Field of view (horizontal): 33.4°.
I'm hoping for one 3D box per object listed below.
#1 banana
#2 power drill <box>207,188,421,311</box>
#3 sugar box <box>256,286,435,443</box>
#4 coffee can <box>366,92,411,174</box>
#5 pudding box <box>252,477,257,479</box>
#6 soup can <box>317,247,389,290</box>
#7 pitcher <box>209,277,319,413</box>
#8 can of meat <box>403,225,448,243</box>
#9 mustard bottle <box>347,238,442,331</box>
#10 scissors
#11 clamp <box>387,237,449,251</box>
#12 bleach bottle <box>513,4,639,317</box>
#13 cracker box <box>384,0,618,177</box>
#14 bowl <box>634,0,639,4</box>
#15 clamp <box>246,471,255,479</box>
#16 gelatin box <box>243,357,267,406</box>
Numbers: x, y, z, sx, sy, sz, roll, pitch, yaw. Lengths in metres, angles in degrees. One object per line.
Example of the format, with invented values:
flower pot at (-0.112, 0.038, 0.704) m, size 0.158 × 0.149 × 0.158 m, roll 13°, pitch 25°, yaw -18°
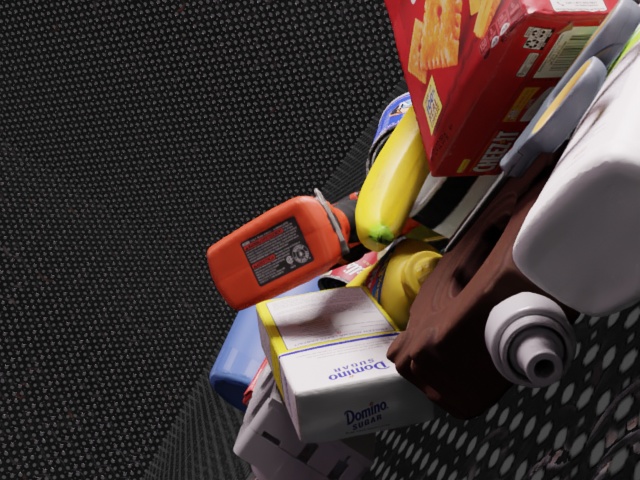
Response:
banana at (0.068, -0.058, 0.749) m, size 0.070 × 0.037 × 0.197 m, roll -22°, pitch 33°, yaw 50°
power drill at (-0.005, 0.001, 0.832) m, size 0.185 × 0.057 × 0.187 m, roll -29°, pitch -3°, yaw 30°
sugar box at (0.013, 0.084, 0.764) m, size 0.176 × 0.093 × 0.048 m, roll -122°, pitch 24°, yaw -69°
coffee can at (0.108, -0.099, 1.178) m, size 0.103 × 0.103 × 0.140 m, roll -55°, pitch 5°, yaw 22°
pudding box at (-0.042, 0.232, 0.889) m, size 0.090 × 0.039 × 0.114 m, roll -62°, pitch 6°, yaw -35°
soup can at (0.050, 0.023, 1.179) m, size 0.102 × 0.068 × 0.069 m, roll -58°, pitch 5°, yaw -25°
pitcher at (-0.036, 0.091, 1.270) m, size 0.242 × 0.145 × 0.149 m, roll -62°, pitch -29°, yaw -26°
can of meat at (0.113, -0.048, 0.921) m, size 0.102 × 0.057 × 0.083 m, roll -14°, pitch 38°, yaw 43°
mustard bottle at (0.063, 0.051, 0.892) m, size 0.192 × 0.058 × 0.096 m, roll 135°, pitch 156°, yaw -64°
scissors at (0.108, -0.041, 0.577) m, size 0.202 × 0.016 × 0.096 m, roll -58°, pitch -2°, yaw 35°
clamp at (0.098, -0.003, 1.034) m, size 0.172 × 0.039 × 0.120 m, roll -48°, pitch 9°, yaw 42°
bleach bottle at (0.178, -0.078, 0.557) m, size 0.250 × 0.068 × 0.103 m, roll -58°, pitch 3°, yaw -39°
cracker box at (0.099, -0.172, 0.682) m, size 0.164 × 0.072 × 0.214 m, roll 116°, pitch 146°, yaw -58°
bowl at (0.206, -0.184, 0.741) m, size 0.162 × 0.055 × 0.162 m, roll -21°, pitch -28°, yaw -12°
clamp at (-0.092, 0.273, 0.992) m, size 0.164 × 0.036 × 0.210 m, roll -56°, pitch -8°, yaw 4°
gelatin box at (-0.015, 0.135, 0.954) m, size 0.030 × 0.089 × 0.073 m, roll -53°, pitch 6°, yaw 48°
